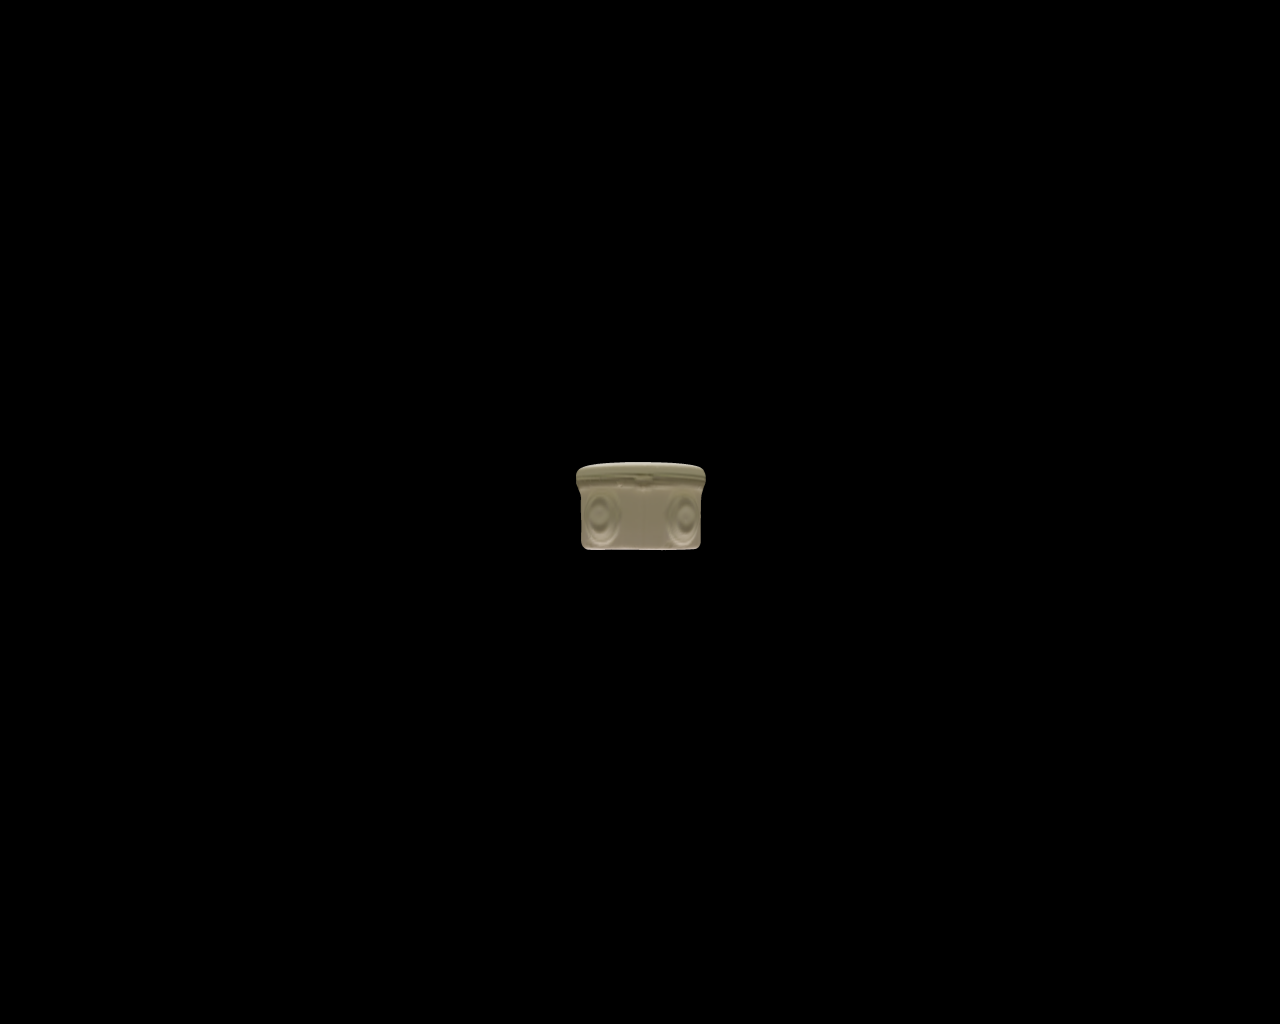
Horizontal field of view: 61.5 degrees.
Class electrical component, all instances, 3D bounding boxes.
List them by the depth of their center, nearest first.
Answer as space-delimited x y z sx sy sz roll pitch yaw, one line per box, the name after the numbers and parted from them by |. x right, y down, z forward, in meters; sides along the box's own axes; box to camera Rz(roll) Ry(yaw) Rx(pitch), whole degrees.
0.001 -0.003 0.650 0.080 0.051 0.080 0 -2 0 | electrical component
